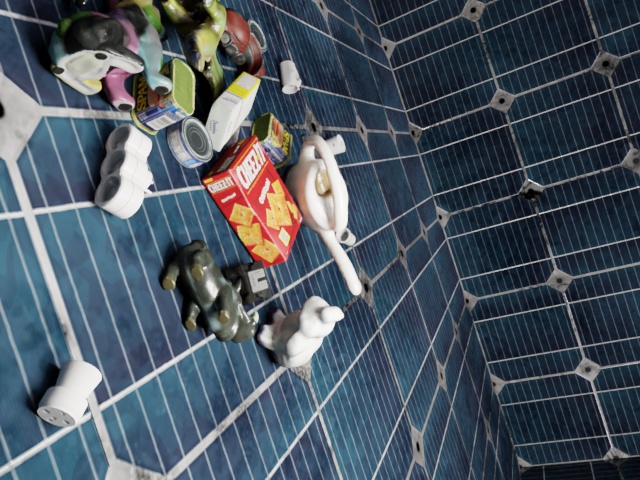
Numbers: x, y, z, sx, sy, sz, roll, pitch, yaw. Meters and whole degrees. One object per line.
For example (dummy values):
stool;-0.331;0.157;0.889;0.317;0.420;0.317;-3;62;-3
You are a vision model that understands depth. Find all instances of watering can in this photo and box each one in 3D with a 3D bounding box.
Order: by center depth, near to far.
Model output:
watering can;0.003;-0.057;1.138;0.225;0.104;0.345;9;-68;67

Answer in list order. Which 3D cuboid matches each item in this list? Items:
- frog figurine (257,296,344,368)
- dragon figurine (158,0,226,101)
frog figurine;-0.021;0.168;0.957;0.138;0.158;0.123;-10;85;-67
dragon figurine;-0.205;-0.353;0.940;0.237;0.122;0.420;75;3;-55
